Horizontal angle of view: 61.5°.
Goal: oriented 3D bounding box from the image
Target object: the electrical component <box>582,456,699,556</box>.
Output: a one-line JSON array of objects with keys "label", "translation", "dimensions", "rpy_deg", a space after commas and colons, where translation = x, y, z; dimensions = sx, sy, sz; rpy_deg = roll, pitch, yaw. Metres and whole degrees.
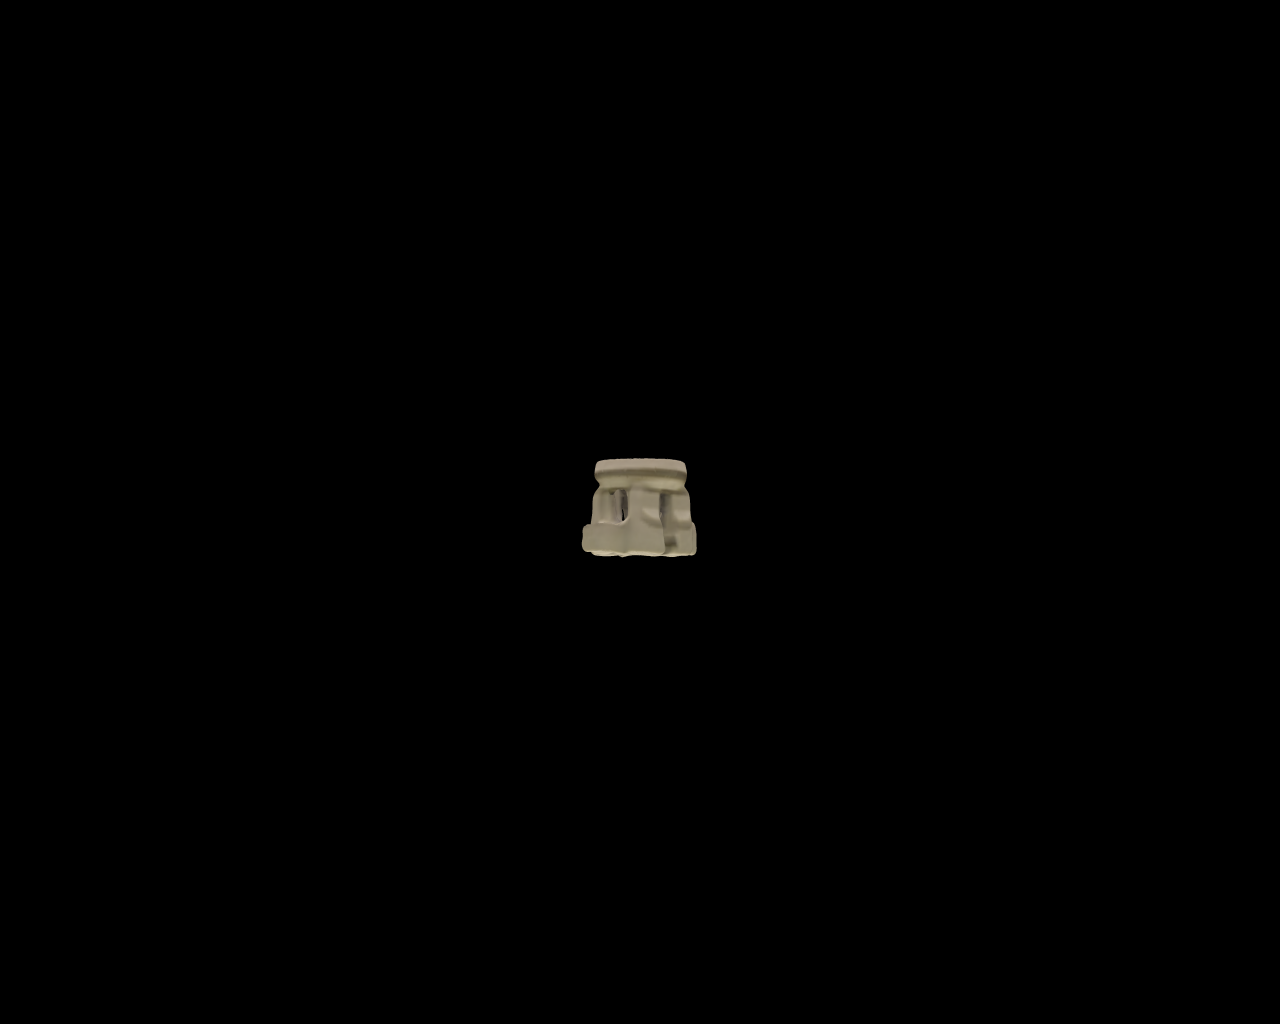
[{"label": "electrical component", "translation": [0.001, -0.003, 0.650], "dimensions": [0.078, 0.057, 0.058], "rpy_deg": [4, -6, -43]}]
